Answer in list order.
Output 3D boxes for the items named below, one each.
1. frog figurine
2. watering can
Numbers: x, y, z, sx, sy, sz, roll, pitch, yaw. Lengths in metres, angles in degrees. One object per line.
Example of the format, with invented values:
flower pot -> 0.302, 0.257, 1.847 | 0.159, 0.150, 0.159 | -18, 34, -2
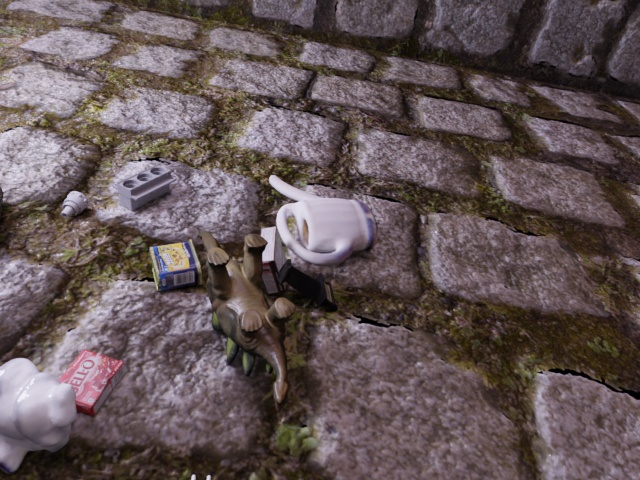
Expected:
frog figurine -> -0.379, 0.218, 0.687 | 0.158, 0.138, 0.123 | -34, -6, 14
watering can -> 0.004, -0.061, 1.202 | 0.224, 0.101, 0.355 | -2, 38, -18
